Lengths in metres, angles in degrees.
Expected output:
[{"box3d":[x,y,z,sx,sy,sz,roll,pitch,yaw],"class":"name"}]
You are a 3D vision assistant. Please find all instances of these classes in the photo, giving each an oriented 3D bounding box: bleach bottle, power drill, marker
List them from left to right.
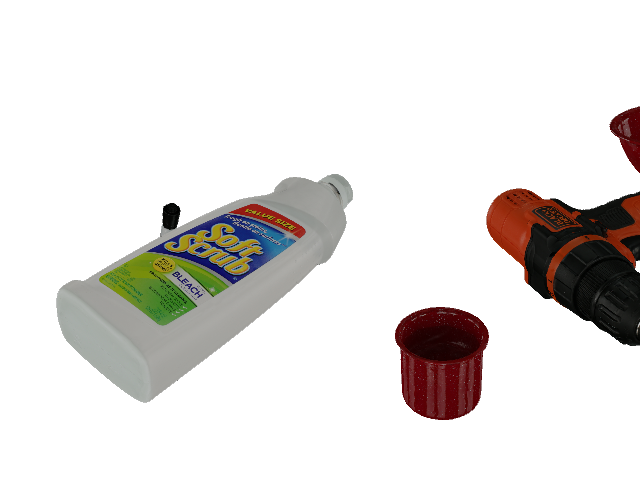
[{"box3d":[-0.167,0.007,1.165,0.020,0.121,0.020,8,42,-8],"class":"marker"},{"box3d":[-0.071,0.014,0.814,0.103,0.068,0.250,35,51,24],"class":"bleach bottle"},{"box3d":[0.232,0.002,0.731,0.187,0.057,0.185,-10,29,-17],"class":"power drill"}]

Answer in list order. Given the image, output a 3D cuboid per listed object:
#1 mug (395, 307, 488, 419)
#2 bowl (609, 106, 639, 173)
[{"box3d":[0.130,0.121,1.091,0.093,0.081,0.117,20,39,32],"class":"mug"},{"box3d":[0.346,-0.082,0.971,0.162,0.055,0.162,-5,22,2],"class":"bowl"}]
